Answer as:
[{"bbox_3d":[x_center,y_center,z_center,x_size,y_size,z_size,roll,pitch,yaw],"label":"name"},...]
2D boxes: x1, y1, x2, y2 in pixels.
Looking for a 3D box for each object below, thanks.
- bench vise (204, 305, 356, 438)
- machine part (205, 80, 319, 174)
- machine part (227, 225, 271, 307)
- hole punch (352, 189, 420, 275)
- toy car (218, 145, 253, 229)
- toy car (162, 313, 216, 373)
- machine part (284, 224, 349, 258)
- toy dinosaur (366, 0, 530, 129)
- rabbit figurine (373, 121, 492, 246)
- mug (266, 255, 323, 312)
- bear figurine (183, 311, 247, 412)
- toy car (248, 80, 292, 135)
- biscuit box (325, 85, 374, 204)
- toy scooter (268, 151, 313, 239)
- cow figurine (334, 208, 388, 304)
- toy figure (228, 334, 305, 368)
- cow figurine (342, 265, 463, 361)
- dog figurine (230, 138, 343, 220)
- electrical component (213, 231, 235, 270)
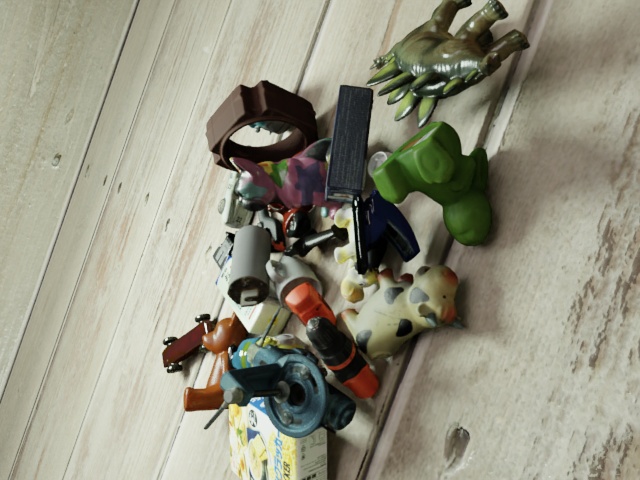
[{"bbox_3d":[-0.067,0.212,0.813,0.224,0.240,0.128,39,105,34],"label":"bench vise"},{"bbox_3d":[-0.119,-0.220,1.122,0.201,0.201,0.087,-36,52,37],"label":"machine part"},{"bbox_3d":[-0.136,0.047,1.048,0.079,0.079,0.243,-48,25,27],"label":"machine part"},{"bbox_3d":[0.093,-0.013,0.800,0.092,0.142,0.115,-9,81,3],"label":"hole punch"},{"bbox_3d":[-0.184,-0.126,1.268,0.056,0.073,0.201,3,78,55],"label":"toy car"},{"bbox_3d":[-0.313,0.251,1.288,0.202,0.053,0.089,-37,60,31],"label":"toy car"},{"bbox_3d":[-0.002,-0.003,0.995,0.139,0.084,0.039,-21,97,38],"label":"machine part"},{"bbox_3d":[0.167,-0.279,0.826,0.198,0.105,0.472,-40,20,12],"label":"toy dinosaur"},{"bbox_3d":[0.178,-0.072,0.759,0.121,0.170,0.159,-28,13,39],"label":"rabbit figurine"},{"bbox_3d":[-0.058,0.071,1.014,0.080,0.109,0.107,-56,28,15],"label":"mug"},{"bbox_3d":[-0.215,0.248,1.111,0.120,0.132,0.196,126,142,-67],"label":"bear figurine"},{"bbox_3d":[-0.109,-0.285,1.212,0.109,0.103,0.161,-49,-2,12],"label":"toy car"},{"bbox_3d":[0.051,-0.163,0.908,0.059,0.063,0.202,92,-174,-69],"label":"biscuit box"},{"bbox_3d":[-0.058,-0.098,1.105,0.135,0.075,0.183,14,91,53],"label":"toy scooter"},{"bbox_3d":[0.079,0.019,0.897,0.098,0.068,0.167,-16,65,35],"label":"cow figurine"},{"bbox_3d":[-0.098,0.225,1.015,0.180,0.082,0.089,-17,83,38],"label":"toy figure"},{"bbox_3d":[0.125,0.107,0.786,0.195,0.085,0.127,-49,45,31],"label":"cow figurine"},{"bbox_3d":[-0.051,-0.126,0.973,0.191,0.219,0.108,-68,16,6],"label":"dog figurine"},{"bbox_3d":[-0.216,0.048,1.258,0.119,0.047,0.075,-57,39,15],"label":"electrical component"}]
